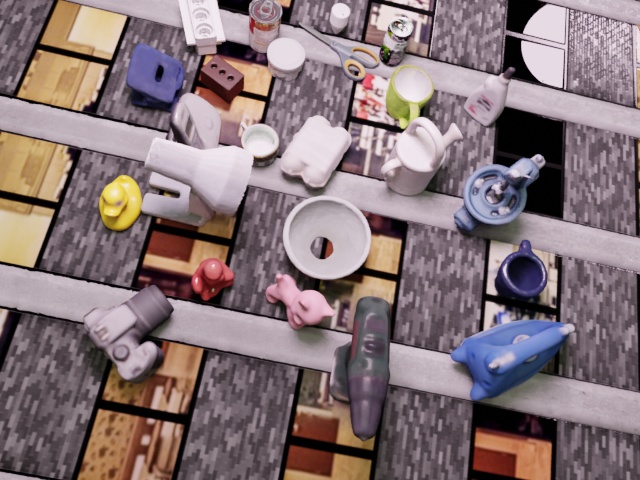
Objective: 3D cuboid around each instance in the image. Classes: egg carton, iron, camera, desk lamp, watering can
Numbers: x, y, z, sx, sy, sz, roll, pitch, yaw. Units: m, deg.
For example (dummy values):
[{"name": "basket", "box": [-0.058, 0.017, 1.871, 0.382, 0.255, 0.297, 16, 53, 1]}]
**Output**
[{"name": "egg carton", "box": [-0.009, -0.179, 1.160, 0.107, 0.069, 0.150, 29, 69, 2]}, {"name": "iron", "box": [0.379, 0.196, 1.048, 0.259, 0.141, 0.118, -22, 75, -15]}, {"name": "camera", "box": [-0.313, 0.151, 0.982, 0.137, 0.100, 0.143, -40, 80, -19]}, {"name": "desk lamp", "box": [-0.224, -0.102, 1.024, 0.203, 0.213, 0.118, 12, 69, -4]}, {"name": "watering can", "box": [0.199, -0.176, 1.123, 0.101, 0.194, 0.173, 38, 70, 6]}]

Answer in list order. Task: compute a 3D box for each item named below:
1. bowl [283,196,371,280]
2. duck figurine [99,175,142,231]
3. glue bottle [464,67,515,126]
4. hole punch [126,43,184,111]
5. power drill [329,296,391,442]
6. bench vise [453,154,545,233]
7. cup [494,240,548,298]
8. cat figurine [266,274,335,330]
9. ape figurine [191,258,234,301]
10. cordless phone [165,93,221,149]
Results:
[{"name": "bowl", "box": [0.010, 0.004, 1.096, 0.167, 0.074, 0.167, 3, 70, -7]}, {"name": "duck figurine", "box": [-0.374, -0.078, 1.061, 0.077, 0.086, 0.104, 10, 70, -4]}, {"name": "glue bottle", "box": [0.366, -0.311, 1.207, 0.078, 0.173, 0.037, 38, 70, 6]}, {"name": "hole punch", "box": [-0.328, -0.329, 1.153, 0.101, 0.091, 0.109, 10, 70, -5]}, {"name": "power drill", "box": [0.070, 0.218, 0.959, 0.075, 0.208, 0.230, 9, 70, -5]}, {"name": "bench vise", "box": [0.364, -0.122, 1.115, 0.121, 0.219, 0.208, 34, 70, 5]}, {"name": "cup", "box": [0.382, 0.064, 1.120, 0.091, 0.095, 0.118, 13, 69, -4]}, {"name": "cat figurine", "box": [-0.036, 0.109, 1.029, 0.067, 0.117, 0.127, -42, 81, -19]}, {"name": "ape figurine", "box": [-0.194, 0.063, 1.035, 0.078, 0.092, 0.076, 2, 70, -8]}, {"name": "cordless phone", "box": [-0.242, -0.225, 1.079, 0.094, 0.185, 0.147, 7, 70, -6]}]
